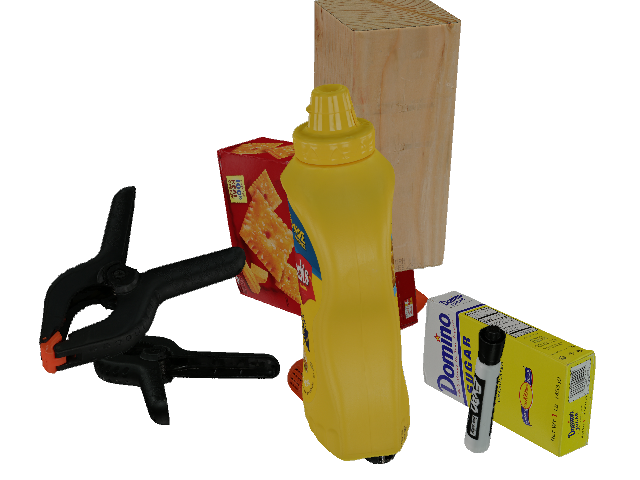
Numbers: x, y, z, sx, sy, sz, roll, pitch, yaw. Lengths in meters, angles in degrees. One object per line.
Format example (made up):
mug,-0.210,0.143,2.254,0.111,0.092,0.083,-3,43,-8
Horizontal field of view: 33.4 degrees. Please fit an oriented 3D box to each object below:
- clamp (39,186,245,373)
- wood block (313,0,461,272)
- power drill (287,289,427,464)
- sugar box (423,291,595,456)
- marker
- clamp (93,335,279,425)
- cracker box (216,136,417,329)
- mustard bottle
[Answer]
clamp,-0.152,0.026,0.794,0.120,0.039,0.171,32,50,26
wood block,0.049,-0.084,0.861,0.090,0.206,0.091,-8,29,-16
power drill,0.048,0.130,1.178,0.057,0.188,0.185,13,16,-41
sugar box,0.168,0.118,0.982,0.048,0.093,0.176,-14,24,-37
marker,0.117,0.107,0.763,0.020,0.121,0.020,0,40,0
clamp,-0.170,0.132,1.088,0.210,0.036,0.164,9,17,32
cracker box,-0.007,-0.007,1.052,0.071,0.164,0.214,-21,23,-35
mustard bottle,0.013,0.012,0.560,0.058,0.192,0.096,-7,25,-4
